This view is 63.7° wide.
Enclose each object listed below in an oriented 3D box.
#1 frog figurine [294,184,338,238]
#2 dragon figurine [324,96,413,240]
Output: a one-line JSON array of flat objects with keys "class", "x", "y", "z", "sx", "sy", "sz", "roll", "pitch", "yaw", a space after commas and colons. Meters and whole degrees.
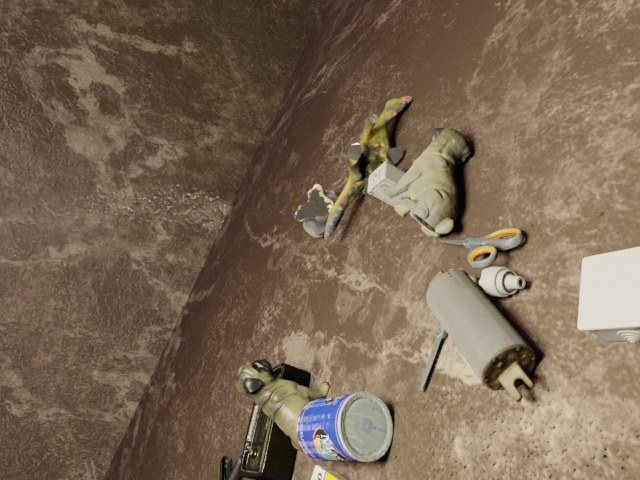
[{"class": "frog figurine", "x": 0.004, "y": -0.072, "z": 1.421, "sx": 0.157, "sy": 0.123, "sz": 0.139, "roll": 55, "pitch": -134, "yaw": -73}, {"class": "dragon figurine", "x": 0.114, "y": -0.200, "z": 1.329, "sx": 0.407, "sy": 0.122, "sz": 0.245, "roll": -57, "pitch": 5, "yaw": 11}]
